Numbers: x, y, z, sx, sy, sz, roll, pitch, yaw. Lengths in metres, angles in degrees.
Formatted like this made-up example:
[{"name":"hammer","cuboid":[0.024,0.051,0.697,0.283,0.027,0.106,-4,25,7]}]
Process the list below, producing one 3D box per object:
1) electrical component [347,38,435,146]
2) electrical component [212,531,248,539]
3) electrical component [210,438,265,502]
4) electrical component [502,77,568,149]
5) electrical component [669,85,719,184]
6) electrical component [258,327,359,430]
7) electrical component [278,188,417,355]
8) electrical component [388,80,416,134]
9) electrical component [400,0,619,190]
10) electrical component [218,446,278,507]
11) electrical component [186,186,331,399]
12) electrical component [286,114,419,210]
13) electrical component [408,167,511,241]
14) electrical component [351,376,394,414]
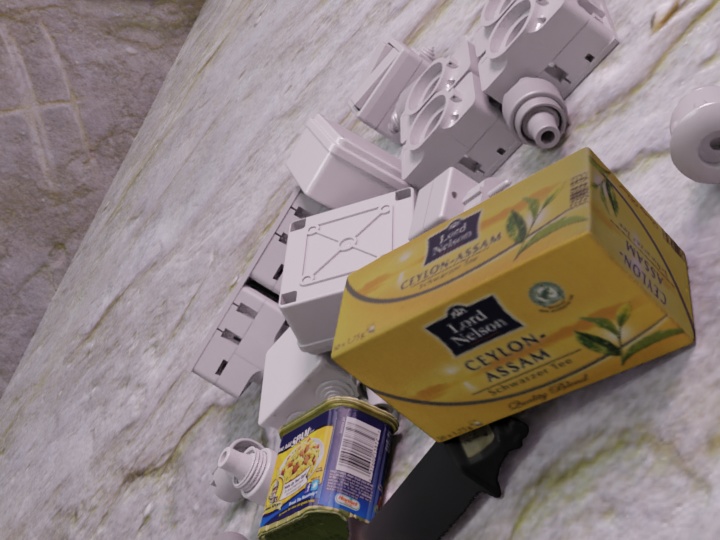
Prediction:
[{"name":"electrical component","cuboid":[0.036,-0.181,1.039,0.096,0.061,0.061,-55,21,13]},{"name":"electrical component","cuboid":[-0.101,0.232,0.829,0.044,0.044,0.065,-55,16,12]},{"name":"electrical component","cuboid":[-0.103,0.172,0.918,0.046,0.040,0.040,-51,21,38]},{"name":"electrical component","cuboid":[0.126,-0.107,0.758,0.043,0.043,0.062,-50,24,23]},{"name":"electrical component","cuboid":[0.188,-0.079,0.577,0.048,0.048,0.062,-47,17,31]},{"name":"electrical component","cuboid":[-0.035,0.080,0.869,0.099,0.048,0.099,-47,24,30]},{"name":"electrical component","cuboid":[0.000,0.000,0.820,0.109,0.056,0.108,-15,37,15]},{"name":"electrical component","cuboid":[0.052,-0.149,0.987,0.078,0.040,0.040,-35,32,48]},{"name":"electrical component","cuboid":[0.105,-0.149,0.837,0.186,0.060,0.105,-47,24,30]},{"name":"electrical component","cuboid":[-0.082,0.160,0.849,0.043,0.062,0.043,-47,24,29]},{"name":"electrical component","cuboid":[-0.075,0.021,0.978,0.186,0.060,0.105,-59,0,2]},{"name":"electrical component","cuboid":[0.002,-0.075,0.909,0.056,0.109,0.108,-59,20,10]},{"name":"electrical component","cuboid":[0.084,-0.038,0.729,0.077,0.066,0.047,-36,31,47]},{"name":"electrical component","cuboid":[0.014,0.075,0.770,0.048,0.048,0.062,-44,33,37]}]
